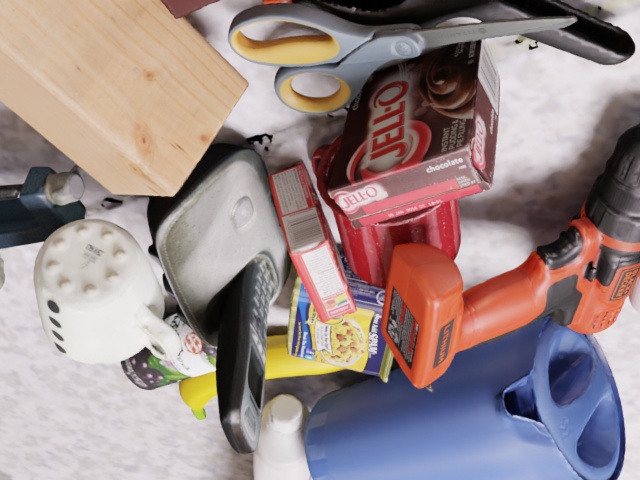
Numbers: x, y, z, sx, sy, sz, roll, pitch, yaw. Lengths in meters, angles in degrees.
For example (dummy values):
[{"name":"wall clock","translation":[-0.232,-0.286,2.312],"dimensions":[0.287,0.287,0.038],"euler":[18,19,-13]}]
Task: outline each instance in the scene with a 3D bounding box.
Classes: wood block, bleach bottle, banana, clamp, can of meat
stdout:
[{"name":"wood block","translation":[-0.154,-0.123,0.620],"dimensions":[0.206,0.090,0.091],"euler":[42,159,-29]},{"name":"bleach bottle","translation":[-0.036,0.229,0.987],"dimensions":[0.068,0.102,0.251],"euler":[5,139,0]},{"name":"banana","translation":[-0.057,0.110,0.917],"dimensions":[0.198,0.037,0.069],"euler":[-22,146,34]},{"name":"clamp","translation":[0.065,-0.162,0.583],"dimensions":[0.210,0.036,0.164],"euler":[2,137,16]},{"name":"can of meat","translation":[0.021,0.056,0.820],"dimensions":[0.084,0.057,0.102],"euler":[12,138,4]}]

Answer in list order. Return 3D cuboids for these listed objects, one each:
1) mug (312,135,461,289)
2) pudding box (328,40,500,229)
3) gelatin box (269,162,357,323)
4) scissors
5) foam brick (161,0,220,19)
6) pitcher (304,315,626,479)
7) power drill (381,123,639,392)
[{"name":"mug","translation":[0.041,-0.026,0.711],"dimensions":[0.117,0.093,0.081],"euler":[28,152,30]},{"name":"pudding box","translation":[0.059,-0.065,0.634],"dimensions":[0.090,0.113,0.039],"euler":[-16,127,27]},{"name":"gelatin box","translation":[-0.005,0.001,0.740],"dimensions":[0.030,0.089,0.073],"euler":[-20,132,3]},{"name":"scissors","translation":[0.045,-0.103,0.621],"dimensions":[0.202,0.016,0.096],"euler":[7,149,15]},{"name":"foam brick","translation":[-0.061,-0.169,0.595],"dimensions":[0.078,0.051,0.053],"euler":[-17,131,29]},{"name":"pitcher","translation":[0.115,0.152,0.861],"dimensions":[0.243,0.144,0.149],"euler":[-21,116,36]},{"name":"power drill","translation":[0.136,0.015,0.684],"dimensions":[0.187,0.057,0.184],"euler":[-16,140,-18]}]
